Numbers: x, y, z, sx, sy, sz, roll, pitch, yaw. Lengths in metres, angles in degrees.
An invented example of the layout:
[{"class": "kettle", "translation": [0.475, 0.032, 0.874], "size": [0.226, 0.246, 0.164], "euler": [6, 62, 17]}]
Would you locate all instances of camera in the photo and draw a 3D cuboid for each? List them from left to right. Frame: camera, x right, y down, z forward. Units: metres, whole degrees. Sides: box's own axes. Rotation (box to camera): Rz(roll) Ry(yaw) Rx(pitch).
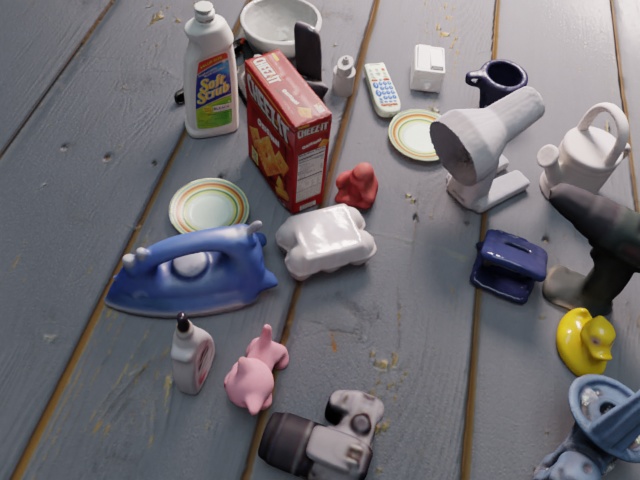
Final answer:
[{"class": "camera", "translation": [0.000, 0.252, 0.730], "size": [0.136, 0.101, 0.143], "euler": [18, 57, 7]}]

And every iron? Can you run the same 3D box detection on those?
[{"class": "iron", "translation": [-0.196, 0.035, 0.833], "size": [0.258, 0.141, 0.118], "euler": [-12, 58, -12]}]

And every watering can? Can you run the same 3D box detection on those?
[{"class": "watering can", "translation": [0.453, -0.144, 0.974], "size": [0.173, 0.194, 0.100], "euler": [-32, 64, -23]}]

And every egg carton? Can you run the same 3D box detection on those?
[{"class": "egg carton", "translation": [0.008, 0.003, 0.914], "size": [0.150, 0.069, 0.107], "euler": [-16, 59, -14]}]

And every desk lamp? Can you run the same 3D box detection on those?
[{"class": "desk lamp", "translation": [0.274, -0.148, 0.950], "size": [0.203, 0.213, 0.117], "euler": [-26, 62, -20]}]

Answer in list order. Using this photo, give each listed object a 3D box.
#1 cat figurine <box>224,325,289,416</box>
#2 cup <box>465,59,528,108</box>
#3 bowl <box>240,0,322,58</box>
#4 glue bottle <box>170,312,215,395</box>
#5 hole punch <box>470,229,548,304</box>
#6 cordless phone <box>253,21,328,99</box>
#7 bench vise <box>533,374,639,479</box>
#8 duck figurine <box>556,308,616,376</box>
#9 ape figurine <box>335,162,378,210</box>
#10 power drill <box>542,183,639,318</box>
[{"class": "cat figurine", "translation": [-0.087, 0.174, 0.764], "size": [0.067, 0.118, 0.128], "euler": [15, 57, 6]}, {"class": "cup", "translation": [0.334, -0.291, 1.121], "size": [0.118, 0.095, 0.091], "euler": [2, 56, -3]}, {"class": "bowl", "translation": [-0.081, -0.431, 1.192], "size": [0.167, 0.075, 0.167], "euler": [2, 56, -3]}, {"class": "glue bottle", "translation": [-0.170, 0.139, 0.747], "size": [0.037, 0.173, 0.078], "euler": [12, 56, 4]}, {"class": "hole punch", "translation": [0.302, 0.029, 0.909], "size": [0.108, 0.091, 0.101], "euler": [22, 58, 10]}, {"class": "cordless phone", "translation": [-0.055, -0.341, 1.068], "size": [0.147, 0.185, 0.094], "euler": [26, 58, 12]}, {"class": "bench vise", "translation": [0.361, 0.243, 0.695], "size": [0.121, 0.220, 0.207], "euler": [21, 57, 9]}, {"class": "duck figurine", "translation": [0.400, 0.142, 0.845], "size": [0.077, 0.086, 0.104], "euler": [2, 56, -3]}, {"class": "ape figurine", "translation": [0.068, -0.097, 0.972], "size": [0.076, 0.092, 0.077], "euler": [-23, 61, -18]}, {"class": "power drill", "translation": [0.416, 0.028, 0.848], "size": [0.229, 0.208, 0.076], "euler": [25, 58, 12]}]
